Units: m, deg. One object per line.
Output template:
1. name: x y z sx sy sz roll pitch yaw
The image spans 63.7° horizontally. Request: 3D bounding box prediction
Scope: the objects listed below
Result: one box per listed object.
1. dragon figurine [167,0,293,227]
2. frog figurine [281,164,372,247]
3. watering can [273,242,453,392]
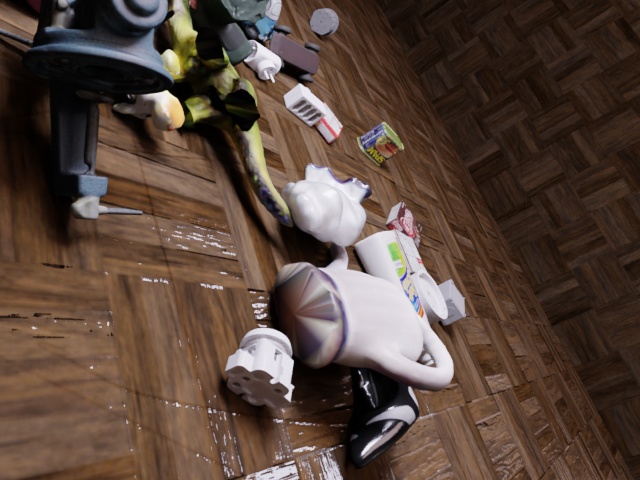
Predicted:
1. dragon figurine: -0.139 -0.222 0.775 0.406 0.121 0.247 61 15 -16
2. frog figurine: 0.002 -0.039 0.783 0.137 0.121 0.163 40 30 -8
3. watering can: 0.032 0.081 0.706 0.223 0.103 0.353 14 20 -36
